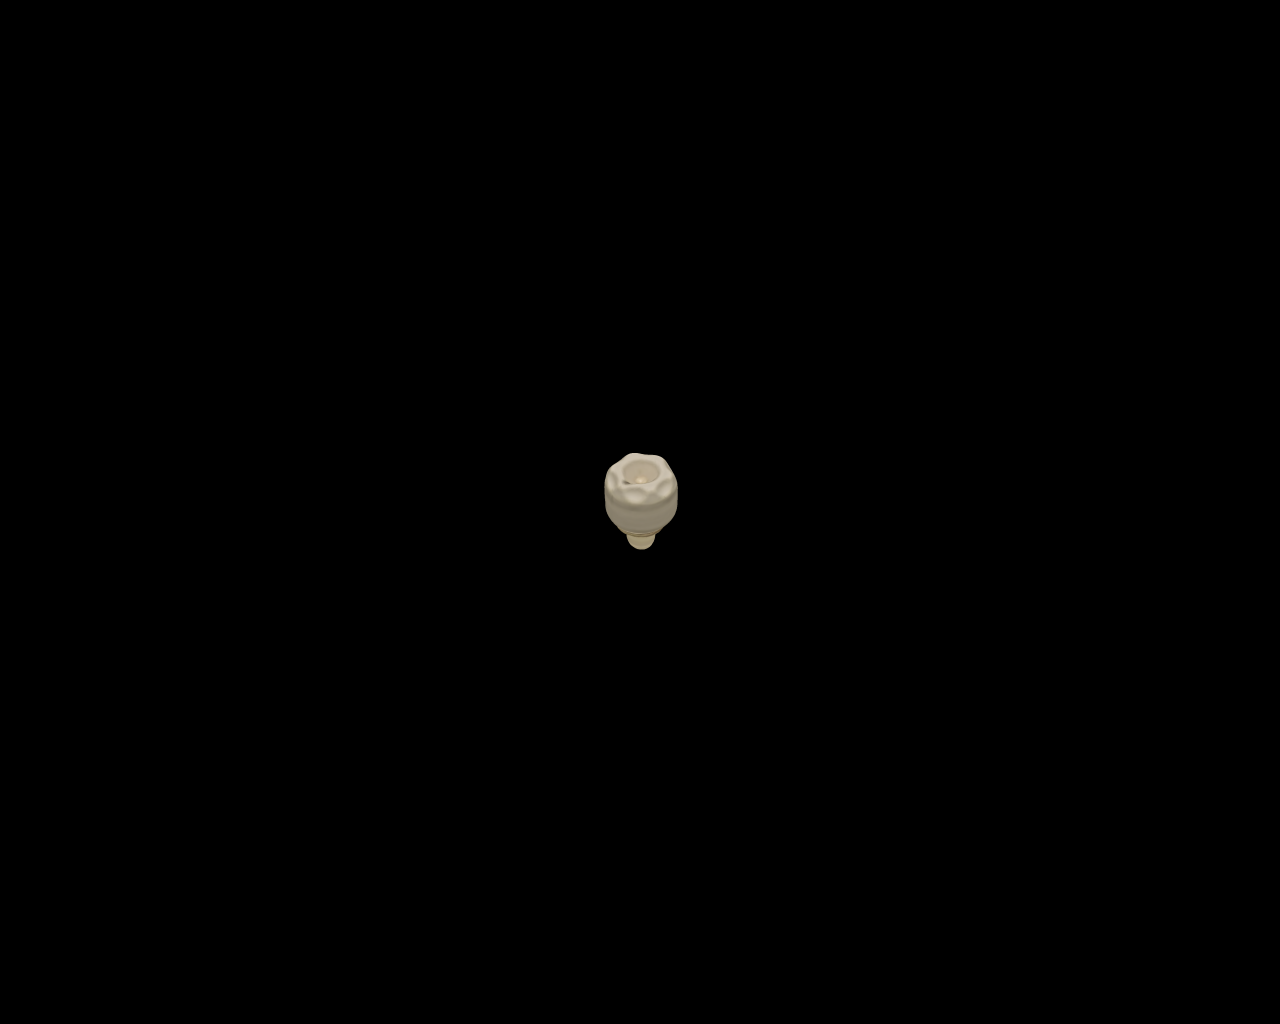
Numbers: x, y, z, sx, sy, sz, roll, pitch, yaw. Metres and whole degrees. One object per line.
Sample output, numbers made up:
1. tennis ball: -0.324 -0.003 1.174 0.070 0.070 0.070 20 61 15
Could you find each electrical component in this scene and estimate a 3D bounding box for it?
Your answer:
1. electrical component: 0.001 -0.003 0.650 0.043 0.062 0.043 0 43 0
